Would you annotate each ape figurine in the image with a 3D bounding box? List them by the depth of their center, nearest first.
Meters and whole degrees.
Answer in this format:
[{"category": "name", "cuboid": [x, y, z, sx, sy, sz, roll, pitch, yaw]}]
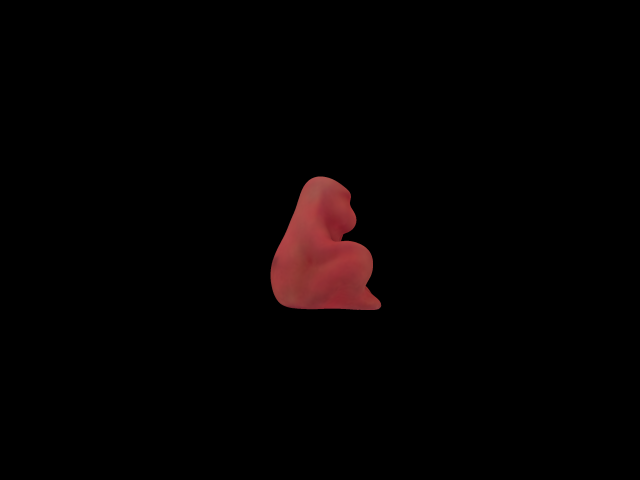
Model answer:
[{"category": "ape figurine", "cuboid": [0.004, 0.001, 0.400, 0.076, 0.092, 0.078, 0, 0, 0]}]
